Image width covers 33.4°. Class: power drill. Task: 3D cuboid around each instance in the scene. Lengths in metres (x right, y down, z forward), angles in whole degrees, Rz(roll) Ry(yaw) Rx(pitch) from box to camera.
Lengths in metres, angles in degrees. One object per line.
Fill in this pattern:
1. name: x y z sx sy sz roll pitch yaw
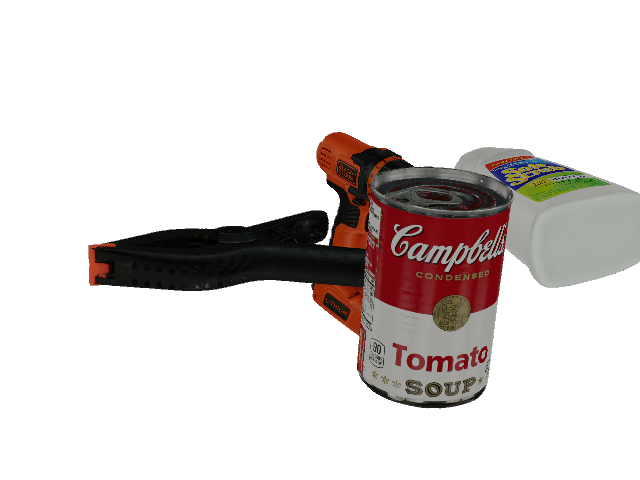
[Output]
1. power drill: 0.055 0.000 1.078 0.057 0.188 0.185 -8 27 -32

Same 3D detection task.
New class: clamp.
1. clamp: -0.051 0.012 0.737 0.209 0.036 0.165 -6 14 -27

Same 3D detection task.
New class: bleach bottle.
1. bleach bottle: 0.169 -0.035 0.903 0.102 0.068 0.251 -12 19 -13

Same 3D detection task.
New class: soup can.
1. soup can: 0.054 0.022 0.524 0.068 0.102 0.068 3 21 -1
